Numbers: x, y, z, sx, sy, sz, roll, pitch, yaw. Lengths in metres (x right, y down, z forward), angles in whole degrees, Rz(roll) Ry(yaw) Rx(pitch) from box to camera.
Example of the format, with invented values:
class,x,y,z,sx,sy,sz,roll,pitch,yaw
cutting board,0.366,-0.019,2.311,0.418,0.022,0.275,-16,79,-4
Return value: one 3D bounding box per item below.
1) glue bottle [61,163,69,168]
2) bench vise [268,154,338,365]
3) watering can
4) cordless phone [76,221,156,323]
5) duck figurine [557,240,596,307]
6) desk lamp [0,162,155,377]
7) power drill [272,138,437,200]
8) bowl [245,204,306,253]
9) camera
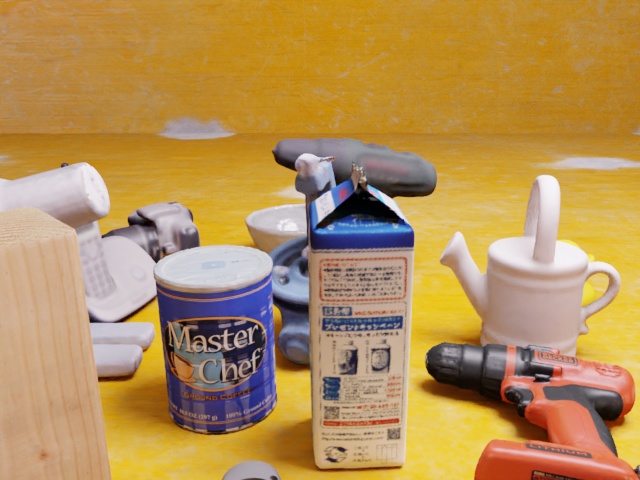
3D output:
class,x,y,z,sx,sy,sz,roll,pitch,yaw
glue bottle,-0.357,-0.025,0.826,0.037,0.173,0.078,-3,18,-6
bench vise,-0.006,0.002,0.651,0.121,0.220,0.207,-1,18,-1
watering can,0.218,0.029,0.603,0.173,0.194,0.101,-3,18,-6
cordless phone,-0.269,0.004,0.712,0.094,0.185,0.148,4,18,16
duck figurine,0.304,0.042,0.738,0.104,0.086,0.077,-1,18,-1
desk lamp,-0.290,0.028,0.591,0.203,0.214,0.118,-2,18,-4
power drill,0.050,-0.041,0.804,0.230,0.208,0.075,-5,18,-14
bowl,-0.033,-0.003,0.908,0.167,0.075,0.167,0,18,0
camera,-0.269,-0.005,0.879,0.137,0.101,0.142,-14,22,-37
